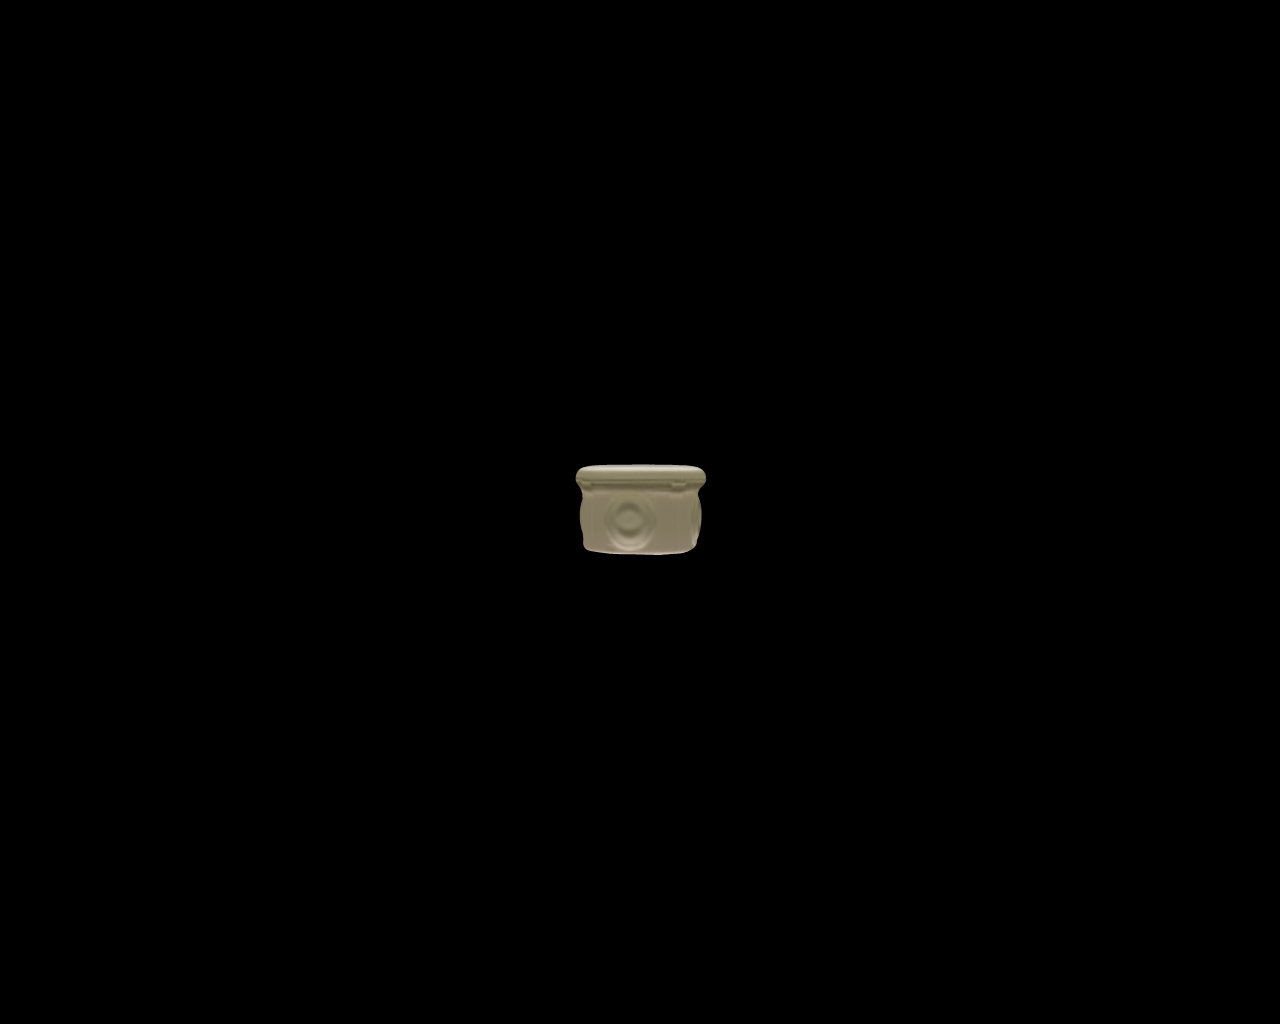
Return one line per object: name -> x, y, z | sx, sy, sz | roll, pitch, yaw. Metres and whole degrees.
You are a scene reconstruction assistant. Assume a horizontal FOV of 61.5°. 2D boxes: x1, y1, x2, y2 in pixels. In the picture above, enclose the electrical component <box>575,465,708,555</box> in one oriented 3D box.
electrical component -> 0.001, -0.003, 0.650 | 0.080, 0.051, 0.080 | 0, 4, 0
